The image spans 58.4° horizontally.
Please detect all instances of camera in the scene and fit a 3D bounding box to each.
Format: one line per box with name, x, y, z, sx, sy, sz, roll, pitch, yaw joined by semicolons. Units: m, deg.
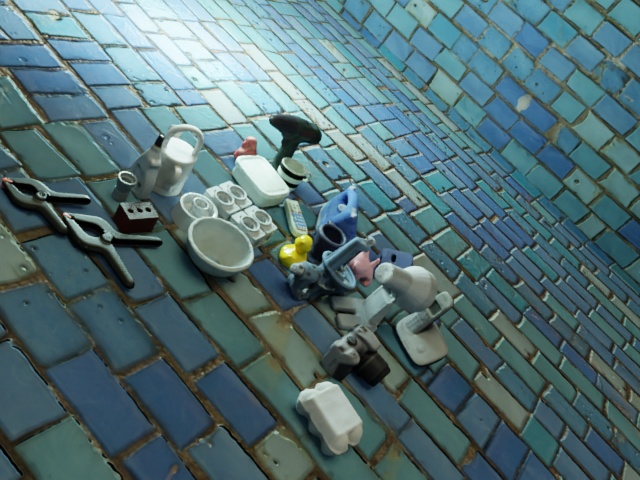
camera;0.099;0.280;1.356;0.136;0.100;0.143;47;35;12

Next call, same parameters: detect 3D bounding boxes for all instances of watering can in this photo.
watering can;-0.360;-0.215;1.421;0.101;0.194;0.172;-7;54;-47

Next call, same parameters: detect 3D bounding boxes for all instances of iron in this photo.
iron;0.074;-0.092;1.730;0.119;0.141;0.258;27;35;-16

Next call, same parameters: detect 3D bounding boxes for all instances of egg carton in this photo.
egg carton;0.021;0.373;1.201;0.107;0.069;0.150;-11;58;-49

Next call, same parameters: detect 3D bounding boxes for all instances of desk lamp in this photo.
desk lamp;0.170;0.145;1.479;0.204;0.213;0.117;11;42;-35

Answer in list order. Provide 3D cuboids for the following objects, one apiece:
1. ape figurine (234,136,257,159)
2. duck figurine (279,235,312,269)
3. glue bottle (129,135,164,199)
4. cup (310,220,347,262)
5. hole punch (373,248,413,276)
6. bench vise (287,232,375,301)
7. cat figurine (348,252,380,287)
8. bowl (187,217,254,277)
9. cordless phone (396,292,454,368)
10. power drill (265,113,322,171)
ape figurine;-0.217;-0.272;1.713;0.076;0.092;0.078;49;35;16
duck figurine;-0.056;0.025;1.522;0.077;0.086;0.105;41;34;4
glue bottle;-0.405;-0.180;1.357;0.037;0.173;0.078;-7;54;-47
cup;0.015;0.006;1.603;0.092;0.095;0.117;22;37;-23
hole punch;0.218;0.073;1.717;0.101;0.091;0.109;33;34;-8
bench vise;0.035;0.072;1.432;0.208;0.219;0.121;-13;59;-50
cat figurine;0.116;0.072;1.599;0.128;0.117;0.067;1;49;-43
bowl;-0.245;0.029;1.350;0.168;0.074;0.167;25;36;-19
cordless phone;0.300;0.236;1.519;0.094;0.185;0.147;2;48;-41
power drill;-0.105;-0.290;1.735;0.230;0.208;0.075;-9;56;-48
